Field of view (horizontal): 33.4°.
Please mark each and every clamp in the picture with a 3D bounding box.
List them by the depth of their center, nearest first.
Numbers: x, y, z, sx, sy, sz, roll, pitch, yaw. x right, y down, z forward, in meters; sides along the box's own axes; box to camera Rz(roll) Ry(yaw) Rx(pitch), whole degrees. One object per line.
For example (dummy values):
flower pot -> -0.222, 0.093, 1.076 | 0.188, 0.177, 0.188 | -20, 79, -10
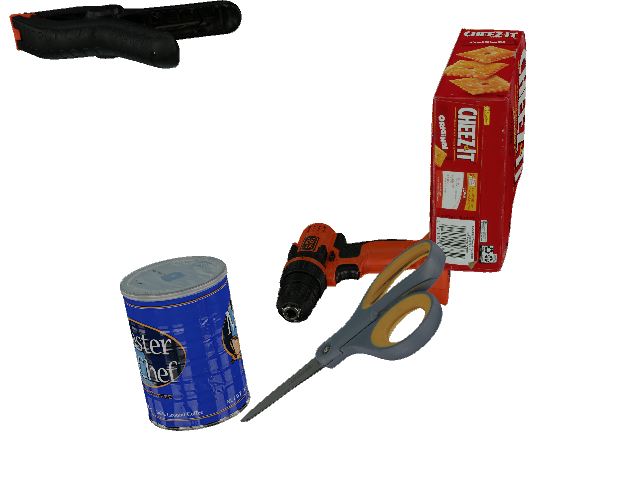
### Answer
clamp -> -0.146, -0.157, 0.792 | 0.172, 0.039, 0.120 | 11, 22, 26

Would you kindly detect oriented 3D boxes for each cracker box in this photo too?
cracker box -> 0.150, -0.090, 0.992 | 0.072, 0.164, 0.213 | 4, 27, 13

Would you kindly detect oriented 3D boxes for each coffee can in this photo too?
coffee can -> -0.130, 0.098, 1.034 | 0.103, 0.140, 0.103 | -8, 18, 2

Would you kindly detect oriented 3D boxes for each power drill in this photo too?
power drill -> 0.050, 0.035, 1.198 | 0.188, 0.057, 0.184 | 1, 29, 11

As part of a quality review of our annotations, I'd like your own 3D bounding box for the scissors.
scissors -> 0.016, 0.082, 0.730 | 0.016, 0.202, 0.096 | 36, 15, -25
